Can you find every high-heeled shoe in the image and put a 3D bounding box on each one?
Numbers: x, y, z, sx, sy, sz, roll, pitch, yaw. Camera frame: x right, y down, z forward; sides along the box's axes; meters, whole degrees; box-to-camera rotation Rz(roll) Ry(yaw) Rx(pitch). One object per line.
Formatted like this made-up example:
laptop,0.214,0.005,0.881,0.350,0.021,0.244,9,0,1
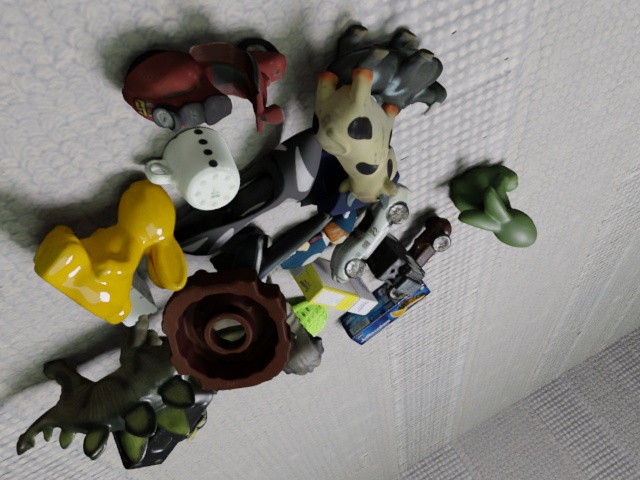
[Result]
high-heeled shoe,-0.105,-0.066,0.713,0.145,0.086,0.248,-5,144,-42

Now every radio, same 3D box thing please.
radio,-0.287,0.293,0.955,0.073,0.131,0.229,10,126,-46

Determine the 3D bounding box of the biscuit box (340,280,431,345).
biscuit box,0.143,0.145,1.183,0.203,0.059,0.062,-38,144,6

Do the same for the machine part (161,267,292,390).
machine part,-0.122,0.119,0.725,0.179,0.056,0.179,-1,111,-2

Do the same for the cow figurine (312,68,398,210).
cow figurine,0.053,-0.117,0.684,0.194,0.086,0.127,30,71,-62

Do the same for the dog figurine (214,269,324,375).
dog figurine,-0.103,0.147,0.881,0.172,0.191,0.121,-19,142,-17

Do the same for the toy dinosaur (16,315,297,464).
toy dinosaur,-0.266,0.217,0.828,0.471,0.199,0.105,-32,148,0

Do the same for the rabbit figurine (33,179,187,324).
rabbit figurine,-0.237,0.009,0.661,0.162,0.122,0.173,39,73,-17

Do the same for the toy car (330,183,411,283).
toy car,0.082,-0.012,0.917,0.056,0.074,0.201,35,98,-18

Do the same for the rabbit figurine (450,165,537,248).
rabbit figurine,0.332,-0.060,0.998,0.159,0.170,0.121,10,125,-45

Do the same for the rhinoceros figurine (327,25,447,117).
rhinoceros figurine,0.100,-0.216,0.718,0.190,0.073,0.112,-2,132,-36

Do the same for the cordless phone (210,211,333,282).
cordless phone,-0.060,0.011,0.807,0.184,0.088,0.146,-36,180,2

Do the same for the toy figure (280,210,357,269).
toy figure,-0.003,-0.004,0.898,0.154,0.064,0.057,-28,120,-3

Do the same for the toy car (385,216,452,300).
toy car,0.188,0.035,1.071,0.053,0.089,0.202,30,117,-16

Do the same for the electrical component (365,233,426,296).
electrical component,0.131,0.040,0.988,0.058,0.134,0.114,-47,140,16

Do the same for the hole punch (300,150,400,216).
hole punch,0.050,-0.081,0.826,0.142,0.092,0.115,-22,147,-22

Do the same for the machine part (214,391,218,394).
machine part,-0.181,0.269,1.093,0.139,0.039,0.084,-32,139,0

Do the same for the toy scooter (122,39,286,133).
toy scooter,-0.109,-0.156,0.571,0.184,0.135,0.075,-19,144,-18

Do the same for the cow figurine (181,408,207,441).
cow figurine,-0.297,0.376,1.074,0.167,0.098,0.068,-42,150,10
